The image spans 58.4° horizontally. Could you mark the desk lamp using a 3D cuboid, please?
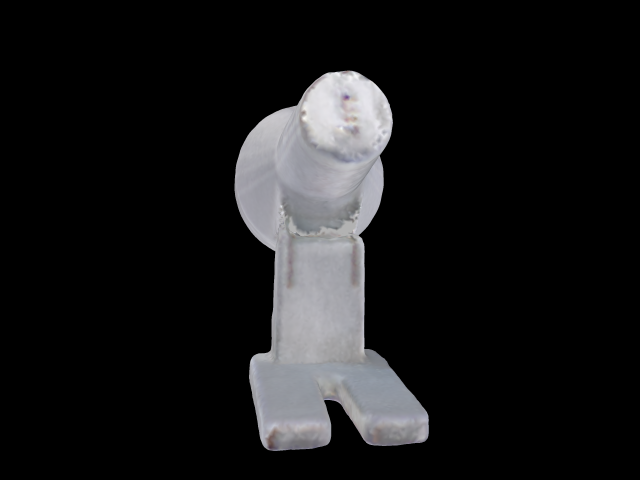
[{"bbox_3d":[0.004,0.001,0.400,0.118,0.213,0.203,-1,7,-11],"label":"desk lamp"}]
